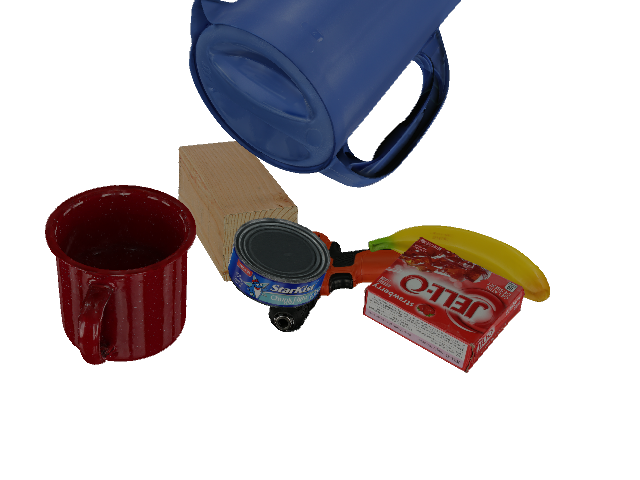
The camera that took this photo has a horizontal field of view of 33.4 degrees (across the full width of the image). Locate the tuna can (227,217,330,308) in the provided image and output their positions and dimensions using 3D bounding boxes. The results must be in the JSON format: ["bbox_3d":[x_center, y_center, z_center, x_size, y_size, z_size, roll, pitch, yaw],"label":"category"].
[{"bbox_3d":[-0.037,0.019,0.926,0.086,0.034,0.086,12,36,-9],"label":"tuna can"}]

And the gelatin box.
[{"bbox_3d":[0.086,0.043,0.748,0.089,0.030,0.073,28,46,25],"label":"gelatin box"}]

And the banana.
[{"bbox_3d":[0.145,0.019,1.044,0.198,0.037,0.069,15,42,36],"label":"banana"}]

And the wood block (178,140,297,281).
[{"bbox_3d":[-0.106,-0.041,1.318,0.090,0.090,0.206,-7,30,-21],"label":"wood block"}]

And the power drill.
[{"bbox_3d":[0.043,0.045,1.190,0.188,0.057,0.184,1,29,11],"label":"power drill"}]

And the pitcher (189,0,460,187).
[{"bbox_3d":[0.031,-0.166,0.815,0.145,0.149,0.242,23,57,32],"label":"pitcher"}]

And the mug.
[{"bbox_3d":[-0.129,0.031,0.679,0.093,0.081,0.117,8,37,2],"label":"mug"}]
